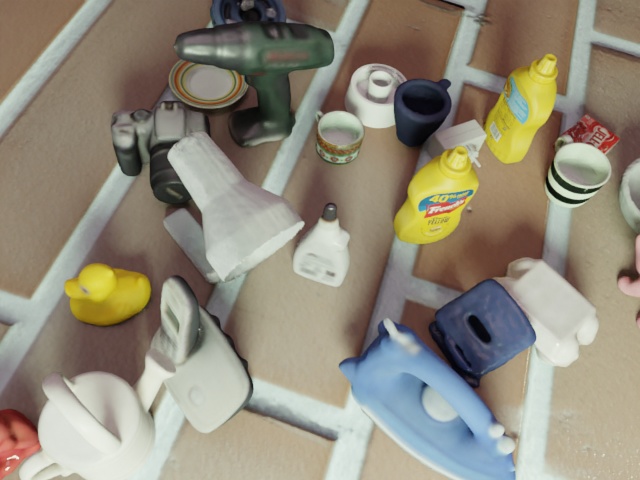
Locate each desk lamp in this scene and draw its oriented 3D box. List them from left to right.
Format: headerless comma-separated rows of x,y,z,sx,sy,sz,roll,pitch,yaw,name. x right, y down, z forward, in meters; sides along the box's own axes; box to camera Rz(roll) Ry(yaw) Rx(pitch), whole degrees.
-0.123,-0.025,0.728,0.118,0.213,0.203,-35,70,-23,desk lamp

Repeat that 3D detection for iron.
0.150,0.195,0.676,0.258,0.141,0.119,40,64,16,iron

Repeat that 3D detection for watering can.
-0.234,0.185,0.605,0.101,0.194,0.173,24,60,8,watering can

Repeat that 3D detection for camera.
-0.232,-0.128,0.839,0.143,0.101,0.136,-4,61,-9,camera

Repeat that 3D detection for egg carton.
0.306,0.097,0.793,0.107,0.069,0.150,-36,70,-24,egg carton

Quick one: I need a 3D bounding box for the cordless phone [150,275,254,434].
-0.139,0.129,0.654,0.094,0.185,0.147,-34,69,-23,cordless phone

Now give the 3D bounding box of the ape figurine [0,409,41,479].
-0.353,0.220,0.630,0.078,0.092,0.076,-1,60,-7,ape figurine

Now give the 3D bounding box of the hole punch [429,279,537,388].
0.212,0.122,0.755,0.101,0.091,0.108,-24,66,-19,hole punch

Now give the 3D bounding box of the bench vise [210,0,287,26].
-0.140,-0.407,0.941,0.207,0.220,0.122,42,64,17,bench vise

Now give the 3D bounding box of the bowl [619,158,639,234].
0.542,-0.049,0.902,0.167,0.075,0.167,3,60,-5,bowl

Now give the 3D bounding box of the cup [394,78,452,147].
0.166,-0.207,0.936,0.091,0.095,0.118,40,63,16,cup

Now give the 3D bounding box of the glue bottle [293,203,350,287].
0.007,0.003,0.751,0.078,0.173,0.037,20,60,5,glue bottle

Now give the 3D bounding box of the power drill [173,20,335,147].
-0.094,-0.237,0.856,0.230,0.208,0.075,-17,63,-16,power drill

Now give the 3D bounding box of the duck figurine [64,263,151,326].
-0.274,0.060,0.735,0.105,0.086,0.077,-11,62,-13,duck figurine

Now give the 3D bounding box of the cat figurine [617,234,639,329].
0.487,0.055,0.811,0.067,0.118,0.127,-11,62,-12,cat figurine
